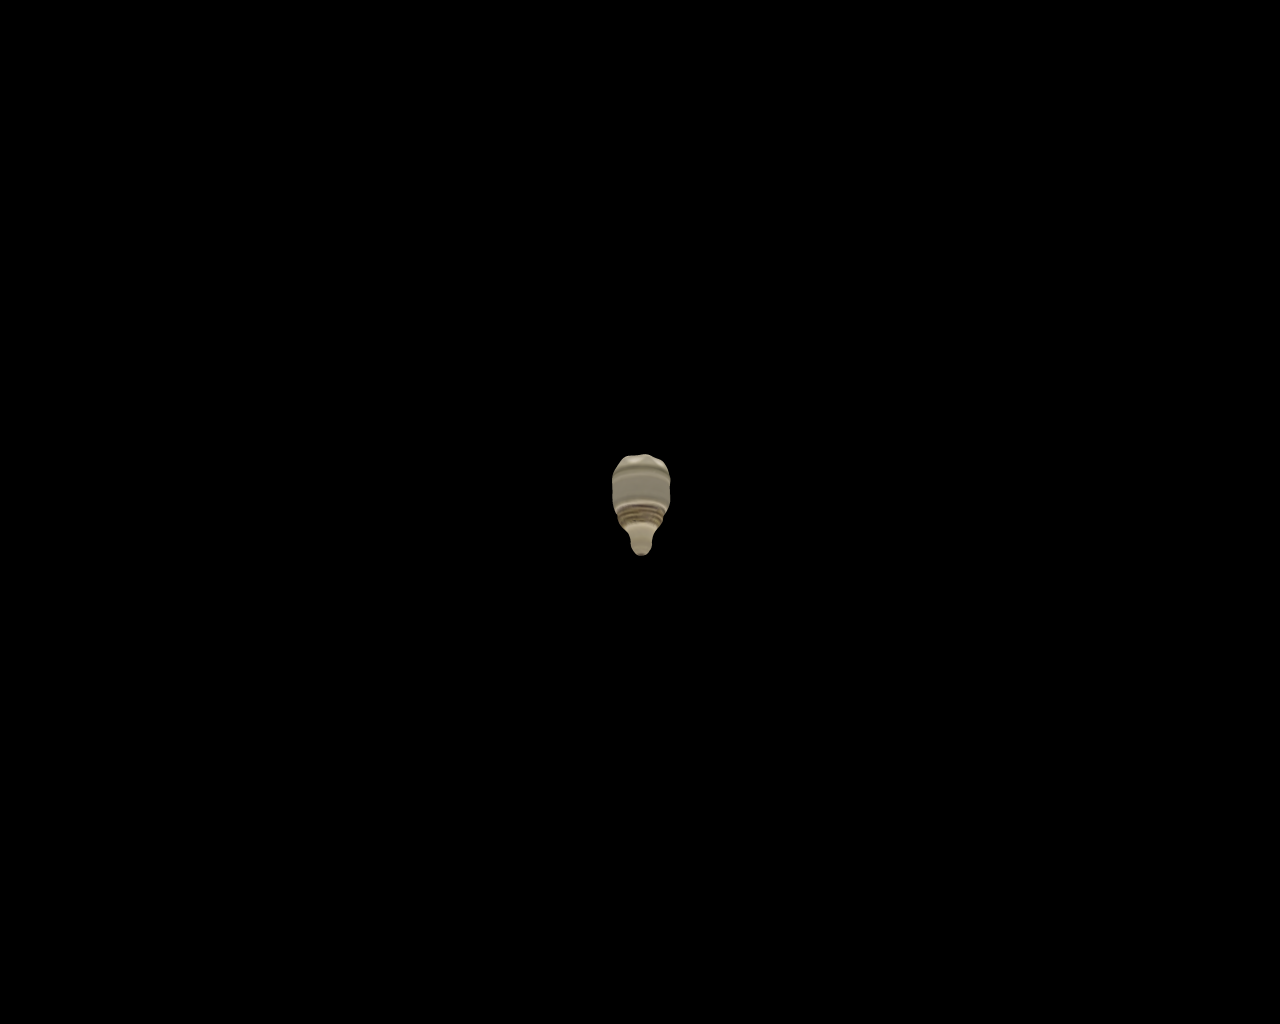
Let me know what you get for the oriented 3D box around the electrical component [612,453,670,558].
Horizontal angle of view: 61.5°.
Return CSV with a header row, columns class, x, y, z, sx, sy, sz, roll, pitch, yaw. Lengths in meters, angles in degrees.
class,x,y,z,sx,sy,sz,roll,pitch,yaw
electrical component,0.001,-0.003,0.650,0.035,0.061,0.035,0,-21,0
